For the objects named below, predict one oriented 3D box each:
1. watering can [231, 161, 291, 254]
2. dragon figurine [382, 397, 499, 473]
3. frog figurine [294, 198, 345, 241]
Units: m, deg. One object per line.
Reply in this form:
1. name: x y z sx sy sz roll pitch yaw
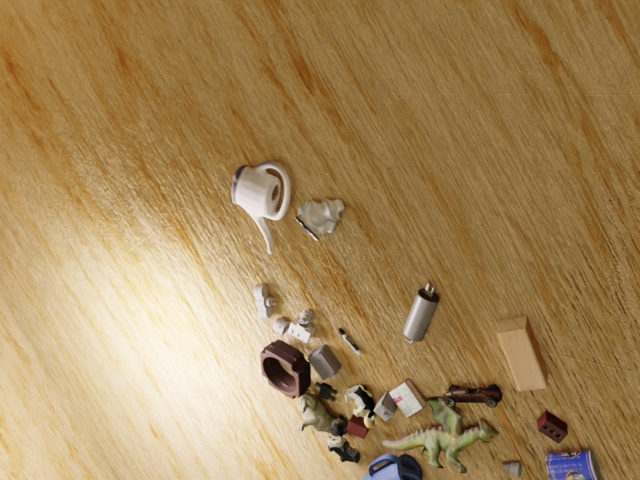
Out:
1. watering can: -0.219 -0.129 1.845 0.225 0.105 0.341 23 116 17
2. dragon figurine: 0.423 0.680 1.847 0.410 0.122 0.242 5 92 23
3. frog figurine: 0.005 -0.089 1.774 0.160 0.121 0.138 -43 77 -5
